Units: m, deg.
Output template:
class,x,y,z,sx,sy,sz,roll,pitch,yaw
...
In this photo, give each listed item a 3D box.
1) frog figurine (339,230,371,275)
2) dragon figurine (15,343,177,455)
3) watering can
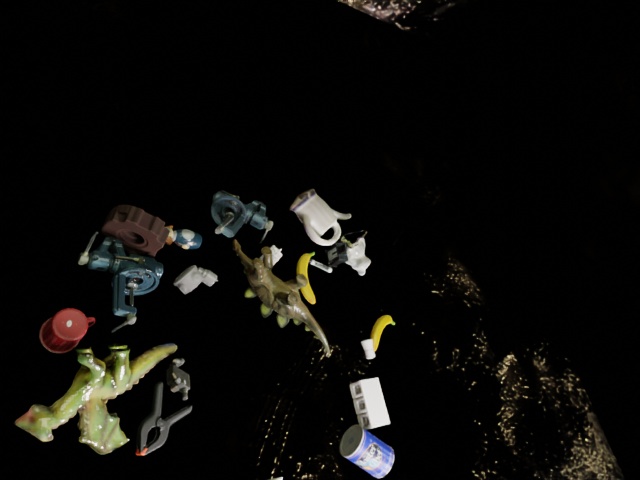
class,x,y,z,sx,sy,sz,roll,pitch,yaw
frog figurine,0.136,0.054,2.010,0.140,0.122,0.156,-63,147,-54
dragon figurine,-0.496,0.371,1.217,0.408,0.121,0.245,13,73,-54
watering can,0.006,-0.100,1.978,0.224,0.102,0.353,50,28,-4
